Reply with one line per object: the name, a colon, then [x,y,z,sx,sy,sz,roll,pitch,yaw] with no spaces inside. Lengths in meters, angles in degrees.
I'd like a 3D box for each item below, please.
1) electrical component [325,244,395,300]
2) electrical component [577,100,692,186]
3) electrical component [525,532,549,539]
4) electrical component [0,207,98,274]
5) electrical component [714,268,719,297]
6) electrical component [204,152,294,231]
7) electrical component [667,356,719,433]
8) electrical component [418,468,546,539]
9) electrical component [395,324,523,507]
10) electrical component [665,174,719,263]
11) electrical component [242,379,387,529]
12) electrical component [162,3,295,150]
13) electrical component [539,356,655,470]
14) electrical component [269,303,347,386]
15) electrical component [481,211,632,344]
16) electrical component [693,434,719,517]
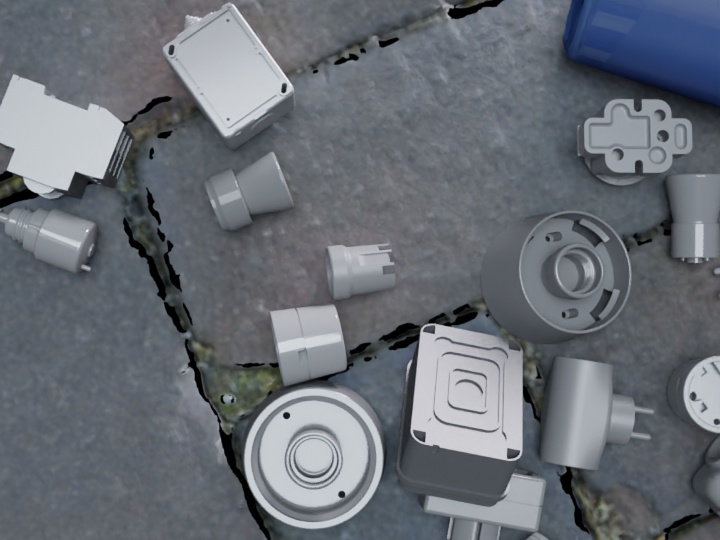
electrical component: [0.000,0.000,0.793,0.046,0.040,0.040,-7,86,-7]
electrical component: [0.198,-0.094,0.798,0.078,0.057,0.058,0,86,-2]
electrical component: [0.119,0.223,0.773,0.081,0.043,0.043,-31,87,-28]
electrical component: [-0.229,-0.026,0.786,0.078,0.040,0.040,20,85,-1]
electrical component: [0.304,0.003,0.799,0.076,0.047,0.083,-13,81,20]
electrical component: [-0.082,-0.057,0.791,0.055,0.045,0.045,-21,87,-3]
electrical component: [0.258,0.091,0.791,0.055,0.047,0.055,0,85,-2]
electrical component: [0.084,0.179,0.778,0.083,0.047,0.075,11,86,-2]
electrical component: [0.070,0.101,0.751,0.078,0.057,0.113,11,43,-2]
electrical component: [0.251,-0.038,0.805,0.044,0.044,0.065,0,91,-2]
electrical component: [-0.033,0.133,0.771,0.108,0.060,0.108,0,86,-2]
electrical component: [-0.098,-0.145,0.789,0.062,0.061,0.096,-36,88,-4]
electrical component: [0.176,0.107,0.788,0.079,0.044,0.077,9,85,-2]
electrical component: [-0.037,0.053,0.780,0.047,0.055,0.055,-11,86,-7]
electrical component: [0.148,0.004,0.798,0.099,0.064,0.099,2,83,-16]
electrical component: [0.294,0.142,0.785,0.095,0.053,0.059,-44,88,-5]
